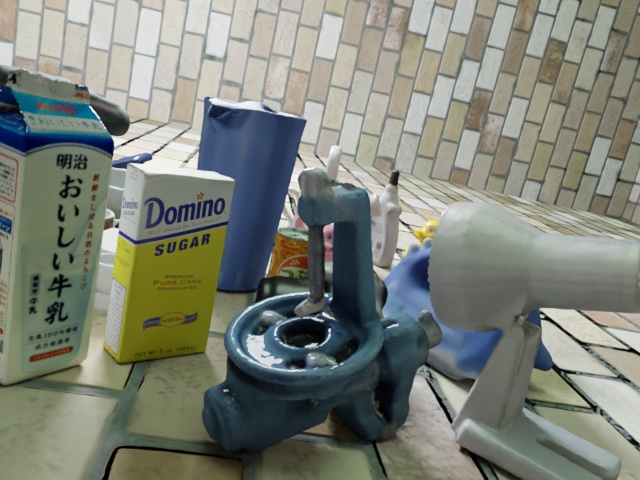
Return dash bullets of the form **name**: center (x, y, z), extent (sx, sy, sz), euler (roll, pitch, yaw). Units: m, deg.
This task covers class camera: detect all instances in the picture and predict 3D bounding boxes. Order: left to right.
- **camera**: center (-0.002, 0.067, 0.640), extent (0.137, 0.101, 0.143), euler (11, 14, -8)

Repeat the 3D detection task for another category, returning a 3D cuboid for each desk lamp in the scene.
- **desk lamp**: center (0.186, 0.084, 0.509), extent (0.202, 0.213, 0.118), euler (22, 16, 33)

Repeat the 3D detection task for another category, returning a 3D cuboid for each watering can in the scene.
- **watering can**: center (0.019, -0.066, 0.999), extent (0.173, 0.194, 0.100), euler (8, 14, -18)

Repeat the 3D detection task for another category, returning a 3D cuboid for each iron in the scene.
- **iron**: center (0.159, 0.068, 0.703), extent (0.119, 0.141, 0.257), euler (1, 18, -41)

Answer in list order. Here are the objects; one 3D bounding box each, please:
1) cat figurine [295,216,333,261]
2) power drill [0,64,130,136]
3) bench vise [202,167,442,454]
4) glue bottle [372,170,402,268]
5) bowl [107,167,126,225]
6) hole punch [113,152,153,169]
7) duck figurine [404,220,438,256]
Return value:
- **cat figurine**: center (0.008, 0.003, 0.872), extent (0.127, 0.118, 0.067), euler (21, 16, 30)
- **power drill**: center (-0.437, -0.170, 0.963), extent (0.075, 0.208, 0.230), euler (23, 17, 36)
- **bench vise**: center (0.014, 0.053, 0.461), extent (0.121, 0.220, 0.208), euler (23, 17, 35)
- **glue bottle**: center (0.118, -0.042, 1.037), extent (0.037, 0.173, 0.077), euler (3, 17, -36)
- **bowl**: center (-0.329, -0.067, 0.933), extent (0.167, 0.075, 0.167), euler (12, 14, -3)
- **hole punch**: center (-0.385, -0.132, 1.108), extent (0.101, 0.091, 0.108), euler (12, 14, -3)
- **duck figurine**: center (0.223, 0.005, 1.132), extent (0.105, 0.086, 0.077), euler (6, 15, -25)
